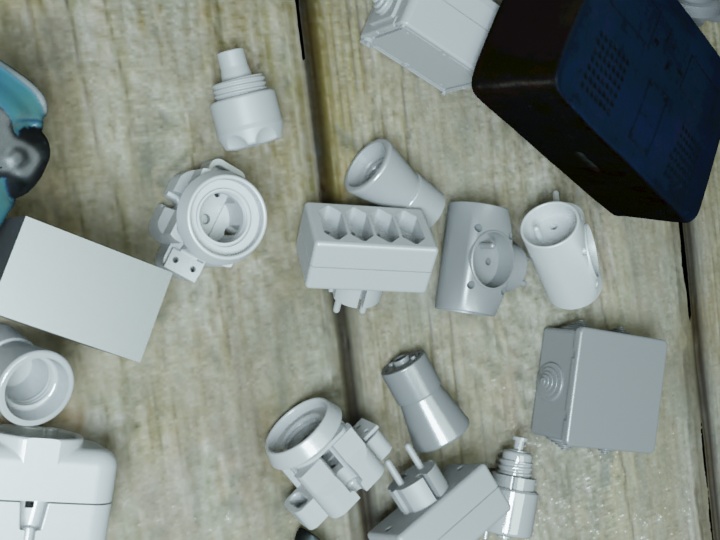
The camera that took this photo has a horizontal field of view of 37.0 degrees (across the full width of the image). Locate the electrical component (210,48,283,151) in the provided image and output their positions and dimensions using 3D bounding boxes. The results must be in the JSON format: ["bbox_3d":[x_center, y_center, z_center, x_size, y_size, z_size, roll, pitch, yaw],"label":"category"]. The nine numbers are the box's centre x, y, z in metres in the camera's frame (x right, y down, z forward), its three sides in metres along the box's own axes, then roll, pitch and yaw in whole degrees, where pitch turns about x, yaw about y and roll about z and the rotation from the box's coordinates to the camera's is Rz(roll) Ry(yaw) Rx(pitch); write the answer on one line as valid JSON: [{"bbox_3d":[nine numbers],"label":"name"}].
[{"bbox_3d":[-0.075,-0.109,0.686,0.043,0.043,0.062,-18,98,-27],"label":"electrical component"}]

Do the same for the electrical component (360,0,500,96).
[{"bbox_3d":[0.050,-0.173,0.743,0.096,0.062,0.061,28,78,-26],"label":"electrical component"}]

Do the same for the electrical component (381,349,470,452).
[{"bbox_3d":[0.043,0.089,0.757,0.044,0.044,0.065,-33,101,-24],"label":"electrical component"}]

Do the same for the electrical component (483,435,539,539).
[{"bbox_3d":[0.112,0.162,0.795,0.040,0.040,0.078,13,84,-28],"label":"electrical component"}]

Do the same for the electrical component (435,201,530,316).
[{"bbox_3d":[0.094,-0.005,0.780,0.079,0.044,0.077,11,85,-37],"label":"electrical component"}]

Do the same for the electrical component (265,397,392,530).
[{"bbox_3d":[-0.025,0.122,0.710,0.078,0.058,0.057,-44,112,-17],"label":"electrical component"}]

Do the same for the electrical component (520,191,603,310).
[{"bbox_3d":[0.151,-0.024,0.805,0.077,0.044,0.079,58,28,-45],"label":"electrical component"}]

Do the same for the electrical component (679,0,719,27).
[{"bbox_3d":[0.200,-0.238,0.798,0.186,0.105,0.060,18,82,-28],"label":"electrical component"}]

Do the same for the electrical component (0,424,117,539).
[{"bbox_3d":[-0.193,0.122,0.620,0.095,0.054,0.059,10,86,-29],"label":"electrical component"}]

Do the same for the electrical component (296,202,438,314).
[{"bbox_3d":[0.000,0.000,0.724,0.083,0.047,0.075,3,128,-16],"label":"electrical component"}]

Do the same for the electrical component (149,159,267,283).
[{"bbox_3d":[-0.093,-0.032,0.670,0.058,0.057,0.078,30,77,-26],"label":"electrical component"}]

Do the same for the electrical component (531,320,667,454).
[{"bbox_3d":[0.183,0.091,0.827,0.100,0.048,0.099,10,86,-29],"label":"electrical component"}]

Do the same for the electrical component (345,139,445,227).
[{"bbox_3d":[0.027,-0.055,0.745,0.065,0.044,0.044,35,75,-30],"label":"electrical component"}]

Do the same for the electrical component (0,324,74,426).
[{"bbox_3d":[-0.196,0.056,0.610,0.044,0.065,0.044,-16,116,-36],"label":"electrical component"}]

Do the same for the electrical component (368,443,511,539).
[{"bbox_3d":[0.044,0.154,0.725,0.083,0.047,0.075,-34,96,-28],"label":"electrical component"}]
